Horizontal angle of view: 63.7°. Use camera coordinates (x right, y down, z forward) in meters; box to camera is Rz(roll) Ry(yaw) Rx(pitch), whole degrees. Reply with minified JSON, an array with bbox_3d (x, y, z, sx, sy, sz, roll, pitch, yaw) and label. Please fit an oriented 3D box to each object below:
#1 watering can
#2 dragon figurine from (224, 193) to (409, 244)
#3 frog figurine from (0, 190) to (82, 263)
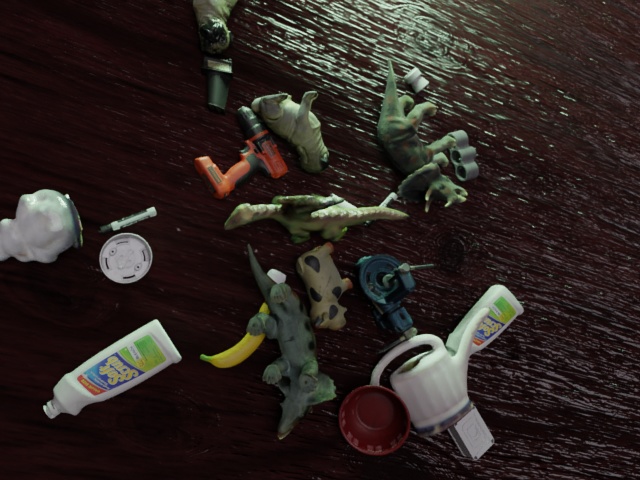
[{"bbox_3d":[0.293,0.322,1.227,0.348,0.104,0.224,-27,90,-4],"label":"watering can"},{"bbox_3d":[0.003,-0.056,1.105,0.410,0.242,0.122,-5,88,0],"label":"dragon figurine"},{"bbox_3d":[-0.546,-0.021,0.980,0.161,0.123,0.136,-19,108,-34],"label":"frog figurine"}]
